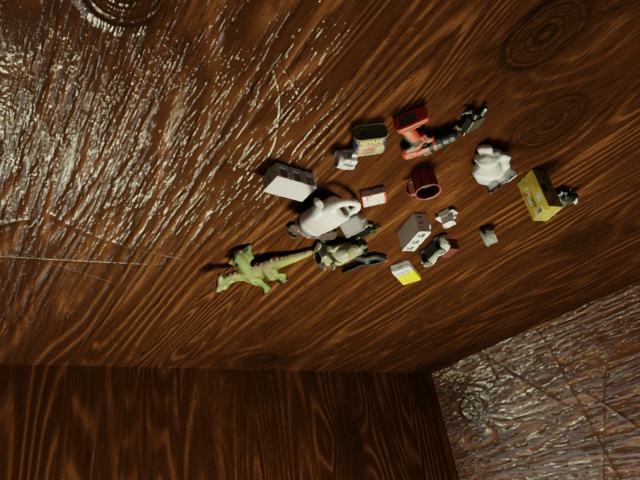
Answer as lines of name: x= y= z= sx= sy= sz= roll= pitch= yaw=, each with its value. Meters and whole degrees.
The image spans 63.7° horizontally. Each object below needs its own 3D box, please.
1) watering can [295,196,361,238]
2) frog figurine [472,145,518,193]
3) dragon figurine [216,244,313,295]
watering can: x=0.005 y=-0.090 z=1.785 sx=0.222 sy=0.105 sz=0.348 roll=-29 pitch=-15 yaw=27
frog figurine: x=0.572 y=-0.259 z=1.737 sx=0.136 sy=0.158 sz=0.125 roll=-27 pitch=21 yaw=41
dragon figurine: x=-0.250 y=0.100 z=2.090 sx=0.408 sy=0.125 sz=0.239 roll=-35 pitch=-42 yaw=12
